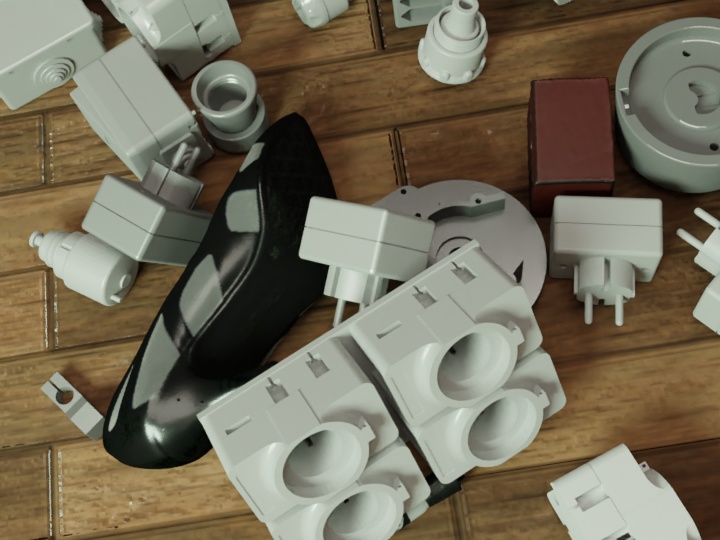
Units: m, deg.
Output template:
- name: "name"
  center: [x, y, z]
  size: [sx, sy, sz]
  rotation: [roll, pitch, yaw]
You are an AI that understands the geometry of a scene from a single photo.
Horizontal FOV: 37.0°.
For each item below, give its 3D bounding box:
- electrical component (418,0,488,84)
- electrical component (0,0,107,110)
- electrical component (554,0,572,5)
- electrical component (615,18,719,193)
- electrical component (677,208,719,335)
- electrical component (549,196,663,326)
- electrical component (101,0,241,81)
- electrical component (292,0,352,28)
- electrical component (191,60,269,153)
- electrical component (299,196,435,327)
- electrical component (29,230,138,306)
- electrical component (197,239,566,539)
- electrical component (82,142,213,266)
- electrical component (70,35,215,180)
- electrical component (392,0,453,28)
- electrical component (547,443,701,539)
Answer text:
- name: "electrical component"
  center: [0.067, -0.162, 0.737]
  size: [0.048, 0.062, 0.048]
  rotation: [3, 63, -5]
- name: "electrical component"
  center: [-0.243, -0.177, 0.787]
  size: [0.100, 0.048, 0.099]
  rotation: [-31, 68, -6]
- name: "electrical component"
  center: [0.144, -0.230, 0.750]
  size: [0.080, 0.080, 0.051]
  rotation: [-40, 75, -10]
- name: "electrical component"
  center: [0.218, -0.102, 0.699]
  size: [0.108, 0.060, 0.108]
  rotation: [-2, 68, 5]
- name: "electrical component"
  center: [0.234, -0.010, 0.668]
  size: [0.076, 0.047, 0.083]
  rotation: [38, 77, 19]
- name: "electrical component"
  center: [0.153, -0.002, 0.674]
  size: [0.066, 0.047, 0.076]
  rotation: [2, 69, 7]
- name: "electrical component"
  center: [-0.162, -0.217, 0.772]
  size: [0.062, 0.089, 0.150]
  rotation: [-38, 69, -9]
- name: "electrical component"
  center: [-0.018, -0.203, 0.781]
  size: [0.061, 0.035, 0.035]
  rotation: [-33, 68, -10]
- name: "electrical component"
  center: [-0.088, -0.111, 0.740]
  size: [0.045, 0.055, 0.045]
  rotation: [-2, 68, 5]
- name: "electrical component"
  center: [0.000, 0.000, 0.652]
  size: [0.066, 0.047, 0.076]
  rotation: [13, 92, 44]
- name: "electrical component"
  center: [-0.185, -0.006, 0.716]
  size: [0.078, 0.040, 0.040]
  rotation: [24, 73, 15]
- name: "electrical component"
  center: [0.019, 0.082, 0.614]
  size: [0.186, 0.105, 0.060]
  rotation: [-32, 38, -7]
- name: "electrical component"
  center: [-0.125, -0.047, 0.692]
  size: [0.047, 0.083, 0.075]
  rotation: [29, 96, 16]
- name: "electrical component"
  center: [-0.148, -0.099, 0.738]
  size: [0.061, 0.061, 0.096]
  rotation: [-34, 69, -8]
- name: "electrical component"
  center: [0.042, -0.227, 0.757]
  size: [0.047, 0.083, 0.075]
  rotation: [-7, 68, 3]
- name: "electrical component"
  center: [0.155, 0.150, 0.611]
  size: [0.056, 0.050, 0.089]
  rotation: [-28, 68, -5]
